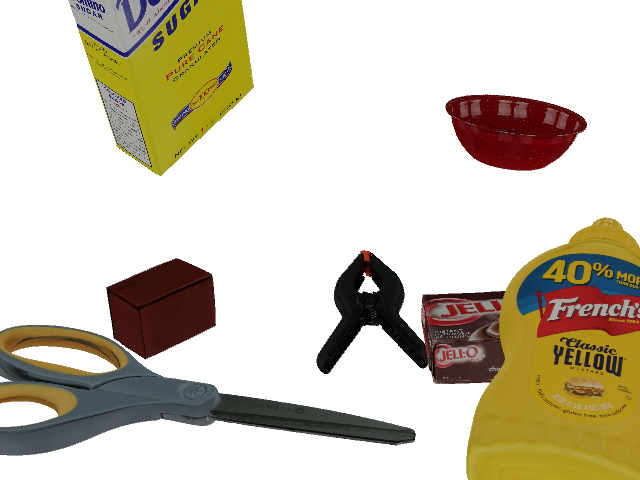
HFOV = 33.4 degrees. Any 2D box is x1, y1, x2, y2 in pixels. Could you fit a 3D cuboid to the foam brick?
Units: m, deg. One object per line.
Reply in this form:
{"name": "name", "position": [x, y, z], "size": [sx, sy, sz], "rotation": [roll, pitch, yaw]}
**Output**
{"name": "foam brick", "position": [-0.137, 0.057, 0.921], "size": [0.078, 0.051, 0.053], "rotation": [-24, 32, -35]}

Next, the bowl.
{"name": "bowl", "position": [0.221, -0.121, 1.231], "size": [0.162, 0.055, 0.162], "rotation": [4, 23, -2]}

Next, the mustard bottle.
{"name": "mustard bottle", "position": [0.139, 0.054, 0.552], "size": [0.096, 0.058, 0.191], "rotation": [9, 42, 15]}

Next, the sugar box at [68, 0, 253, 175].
{"name": "sugar box", "position": [-0.088, -0.124, 0.605], "size": [0.048, 0.093, 0.176], "rotation": [35, -23, 18]}

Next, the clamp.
{"name": "clamp", "position": [0.065, 0.081, 1.181], "size": [0.120, 0.171, 0.039], "rotation": [6, -42, 4]}

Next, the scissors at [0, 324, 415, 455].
{"name": "scissors", "position": [-0.070, 0.077, 0.455], "size": [0.202, 0.016, 0.096], "rotation": [14, 29, 24]}

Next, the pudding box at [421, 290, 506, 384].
{"name": "pudding box", "position": [0.133, 0.068, 0.780], "size": [0.113, 0.039, 0.090], "rotation": [-1, 20, 1]}
